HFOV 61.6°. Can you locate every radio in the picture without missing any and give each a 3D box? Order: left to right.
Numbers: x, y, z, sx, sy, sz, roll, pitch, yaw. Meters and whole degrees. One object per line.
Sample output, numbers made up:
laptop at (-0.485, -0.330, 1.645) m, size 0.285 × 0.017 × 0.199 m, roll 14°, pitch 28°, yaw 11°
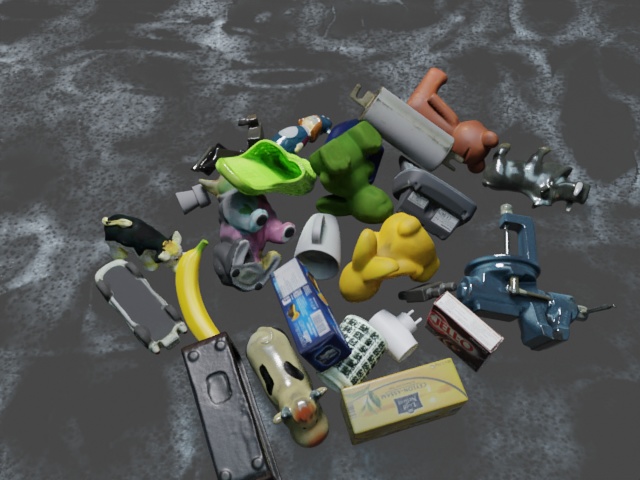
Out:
radio at (-0.125, 0.253, 0.768) m, size 0.073 × 0.131 × 0.230 m, roll -22°, pitch 60°, yaw -9°

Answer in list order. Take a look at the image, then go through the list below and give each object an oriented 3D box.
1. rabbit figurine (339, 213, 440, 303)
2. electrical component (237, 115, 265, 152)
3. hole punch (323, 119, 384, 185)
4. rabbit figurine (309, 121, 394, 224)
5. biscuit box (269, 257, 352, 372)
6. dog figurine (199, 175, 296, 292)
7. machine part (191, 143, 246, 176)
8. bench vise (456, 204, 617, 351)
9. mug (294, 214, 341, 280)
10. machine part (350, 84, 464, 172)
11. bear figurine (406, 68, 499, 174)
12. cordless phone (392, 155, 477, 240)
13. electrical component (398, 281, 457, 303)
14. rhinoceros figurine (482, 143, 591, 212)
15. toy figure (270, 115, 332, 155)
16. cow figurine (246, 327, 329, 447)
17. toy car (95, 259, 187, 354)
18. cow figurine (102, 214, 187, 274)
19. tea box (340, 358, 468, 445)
rabbit figurine at (0.106, 0.042, 0.895) m, size 0.173 × 0.162 × 0.122 m, roll -37°, pitch 76°, yaw 0°
electrical component at (-0.134, -0.196, 1.068) m, size 0.045 × 0.102 × 0.078 m, roll -5°, pitch 49°, yaw 4°
hole punch at (0.061, -0.179, 1.055) m, size 0.116 × 0.092 × 0.142 m, roll 12°, pitch 63°, yaw 13°
rabbit figurine at (0.053, -0.093, 0.951) m, size 0.121 × 0.159 × 0.170 m, roll -37°, pitch 96°, yaw -37°
biscuit box at (-0.019, 0.112, 0.840) m, size 0.059 × 0.062 × 0.203 m, roll -35°, pitch 37°, yaw 4°
dog figurine at (-0.151, -0.034, 0.961) m, size 0.219 × 0.108 × 0.191 m, roll 40°, pitch 105°, yaw 44°
machine part at (-0.191, -0.157, 1.057) m, size 0.139 × 0.039 × 0.084 m, roll 11°, pitch 51°, yaw 39°
bench vise at (0.336, 0.051, 0.887) m, size 0.224 × 0.128 × 0.240 m, roll 6°, pitch 63°, yaw 3°
mug at (-0.002, -0.003, 0.942) m, size 0.081 × 0.109 × 0.107 m, roll -1°, pitch 45°, yaw 11°
machine part at (0.159, -0.202, 0.992) m, size 0.243 × 0.079 × 0.079 m, roll 32°, pitch 62°, yaw -8°
bear figurine at (0.265, -0.231, 1.061) m, size 0.196 × 0.120 × 0.132 m, roll 28°, pitch 60°, yaw 16°
cordless phone at (0.202, -0.093, 1.000) m, size 0.146 × 0.088 × 0.184 m, roll 30°, pitch 23°, yaw -11°
electrical component at (0.178, 0.086, 0.900) m, size 0.063 × 0.094 × 0.021 m, roll -15°, pitch 90°, yaw -40°
rhinoceros figurine at (0.405, -0.114, 1.009) m, size 0.190 × 0.073 × 0.112 m, roll 14°, pitch 59°, yaw 11°
toy figure at (-0.037, -0.213, 1.096) m, size 0.154 × 0.057 × 0.064 m, roll -37°, pitch 80°, yaw -20°
cow figurine at (-0.046, 0.212, 0.794) m, size 0.085 × 0.127 × 0.195 m, roll -28°, pitch 59°, yaw -11°
toy car at (-0.305, 0.110, 0.909) m, size 0.073 × 0.056 × 0.202 m, roll -37°, pitch 65°, yaw -26°
cow figurine at (-0.300, 0.004, 0.948) m, size 0.167 × 0.098 × 0.068 m, roll 16°, pitch 55°, yaw 10°
tea box at (0.119, 0.238, 0.790) m, size 0.170 × 0.098 × 0.068 m, roll -13°, pitch 60°, yaw -8°
